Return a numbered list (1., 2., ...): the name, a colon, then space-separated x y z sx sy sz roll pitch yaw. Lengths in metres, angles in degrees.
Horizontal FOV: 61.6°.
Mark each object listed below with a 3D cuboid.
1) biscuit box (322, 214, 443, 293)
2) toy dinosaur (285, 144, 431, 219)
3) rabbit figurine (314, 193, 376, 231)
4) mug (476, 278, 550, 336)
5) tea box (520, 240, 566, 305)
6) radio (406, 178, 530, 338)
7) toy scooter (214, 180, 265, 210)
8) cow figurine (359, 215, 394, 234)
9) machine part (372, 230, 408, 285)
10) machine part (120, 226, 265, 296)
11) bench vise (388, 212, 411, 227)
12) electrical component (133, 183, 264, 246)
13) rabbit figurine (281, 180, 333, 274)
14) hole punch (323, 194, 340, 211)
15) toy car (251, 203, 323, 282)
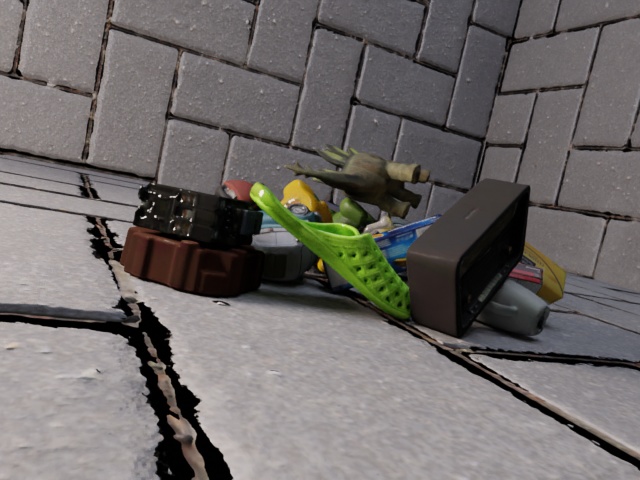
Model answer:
1. biscuit box: 0.104 0.019 0.814 0.203 0.059 0.063 -17 6 0
2. toy dinosaur: 0.088 -0.116 1.020 0.199 0.105 0.471 19 10 18
3. rabbit figurine: 0.005 -0.030 1.091 0.170 0.159 0.121 34 11 21
4. mug: 0.271 0.094 0.783 0.107 0.080 0.109 24 4 39
5. tea box: 0.328 0.050 0.936 0.169 0.068 0.098 36 -40 -6
6. radio: 0.206 0.019 0.726 0.073 0.130 0.229 18 39 37
7. toy scooter: -0.111 -0.055 1.032 0.135 0.075 0.184 -24 60 -25
8. cow figurine: 0.117 0.024 1.055 0.098 0.068 0.167 -24 -29 4
9. machine part: 0.119 0.047 0.882 0.084 0.039 0.139 3 47 -35
10. machine part: -0.159 0.022 0.685 0.179 0.056 0.179 12 4 -1
11. bench vise: 0.204 0.002 1.206 0.224 0.129 0.240 -4 -10 23
12. electrical component: -0.142 -0.030 0.667 0.134 0.058 0.115 12 5 11
13. rabbit figurine: -0.002 -0.003 0.942 0.163 0.122 0.173 26 -19 43
14. hole punch: 0.038 -0.022 1.245 0.116 0.142 0.092 23 7 -11
15. toy car: -0.067 0.011 0.793 0.162 0.109 0.103 1 27 -16
